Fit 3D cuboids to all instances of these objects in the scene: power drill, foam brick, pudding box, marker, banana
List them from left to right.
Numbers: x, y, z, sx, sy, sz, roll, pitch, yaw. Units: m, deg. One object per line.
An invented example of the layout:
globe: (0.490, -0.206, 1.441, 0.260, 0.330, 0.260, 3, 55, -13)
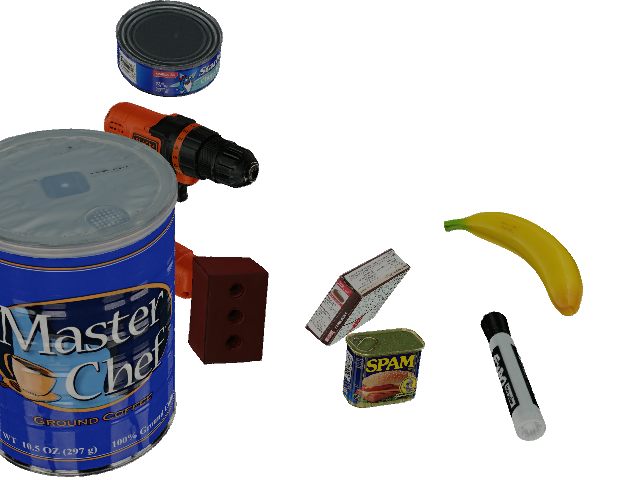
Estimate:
power drill: (-0.144, -0.037, 1.100, 0.185, 0.188, 0.057, 24, 33, 28)
foam brick: (-0.077, 0.056, 0.885, 0.052, 0.078, 0.051, -1, 14, -21)
pudding box: (0.044, 0.064, 1.226, 0.039, 0.090, 0.113, 42, 35, 14)
marker: (0.127, 0.087, 0.715, 0.020, 0.020, 0.121, 0, 31, -4)
banana: (0.207, 0.015, 1.067, 0.069, 0.037, 0.198, -34, 37, -13)

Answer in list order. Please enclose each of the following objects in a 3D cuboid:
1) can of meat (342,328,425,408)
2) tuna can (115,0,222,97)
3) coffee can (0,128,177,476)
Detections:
can of meat: (0.081, 0.169, 1.406, 0.102, 0.084, 0.057, -4, 25, -20)
tuna can: (-0.124, -0.157, 0.872, 0.086, 0.086, 0.034, 0, -40, -10)
coffee can: (-0.122, 0.030, 0.527, 0.103, 0.140, 0.103, 4, 34, -3)
